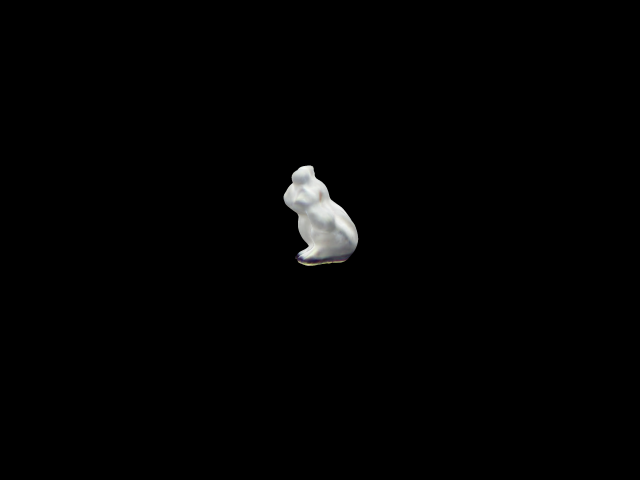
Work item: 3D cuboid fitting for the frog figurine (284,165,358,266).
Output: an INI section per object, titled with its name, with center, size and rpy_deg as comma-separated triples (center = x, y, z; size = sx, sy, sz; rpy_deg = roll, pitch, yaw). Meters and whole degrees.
[frog figurine]
center = 0.003, -0.043, 0.850
size = 0.122, 0.159, 0.138
rpy_deg = 1, 5, 11
